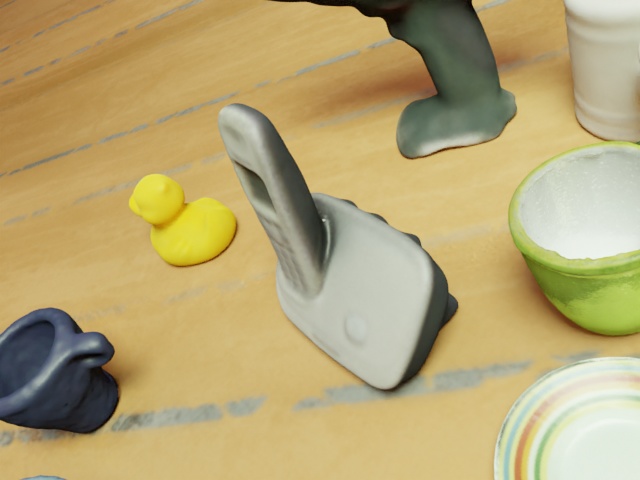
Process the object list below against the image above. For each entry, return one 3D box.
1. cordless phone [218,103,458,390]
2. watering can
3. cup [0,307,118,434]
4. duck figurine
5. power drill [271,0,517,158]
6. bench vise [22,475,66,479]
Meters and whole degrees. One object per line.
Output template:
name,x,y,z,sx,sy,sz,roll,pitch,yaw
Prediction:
cordless phone,0.003,0.001,0.372,0.094,0.186,0.147,-48,45,-15
watering can,0.221,-0.164,0.385,0.101,0.195,0.172,-26,44,8
cup,-0.197,0.111,0.459,0.117,0.095,0.091,-18,45,16
duck figurine,-0.139,-0.027,0.554,0.104,0.086,0.077,4,55,33
power drill,0.076,-0.170,0.465,0.229,0.209,0.075,-12,47,21
bench vise,-0.198,0.205,0.284,0.121,0.220,0.207,-4,50,28
